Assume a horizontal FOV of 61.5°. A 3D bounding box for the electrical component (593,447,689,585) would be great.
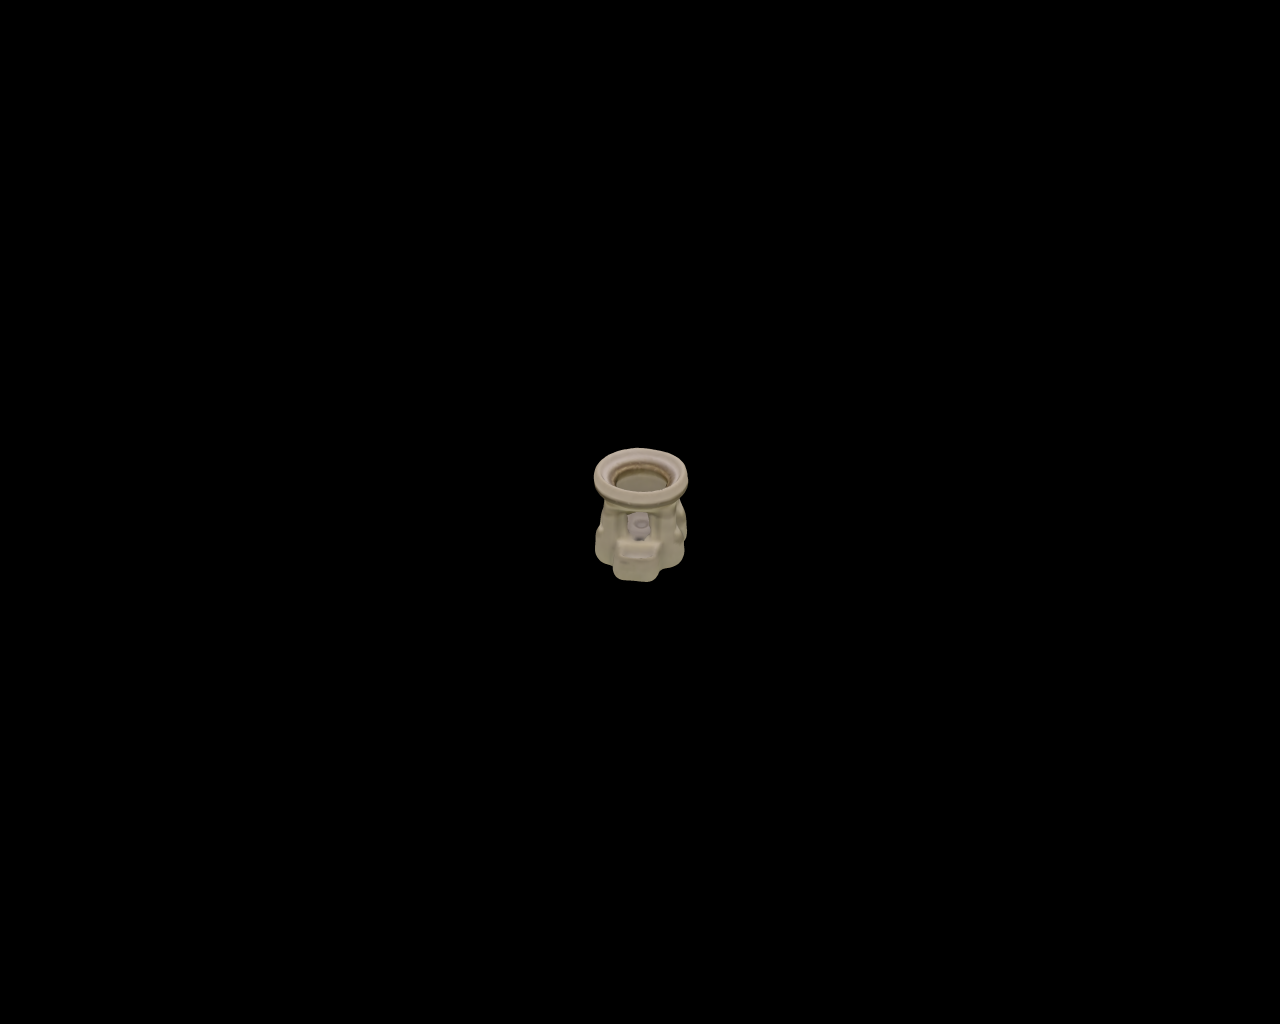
[{"bbox_3d":[0.001,-0.003,0.650,0.058,0.056,0.078,3,34,5],"label":"electrical component"}]
